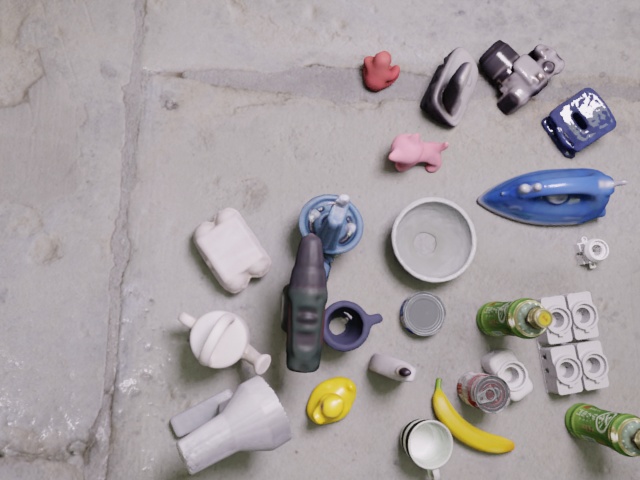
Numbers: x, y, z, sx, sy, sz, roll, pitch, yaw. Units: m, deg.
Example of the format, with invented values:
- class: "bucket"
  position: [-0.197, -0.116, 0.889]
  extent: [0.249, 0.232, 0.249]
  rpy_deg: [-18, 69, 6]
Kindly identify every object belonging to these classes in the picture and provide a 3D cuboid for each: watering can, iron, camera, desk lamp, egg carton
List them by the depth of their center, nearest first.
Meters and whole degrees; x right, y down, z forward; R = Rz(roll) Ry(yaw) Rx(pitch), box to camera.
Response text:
- class: "desk lamp"
  position: [-0.155, 0.320, 0.970]
  extent: [0.203, 0.213, 0.118]
  rpy_deg: [-26, 85, -9]
- class: "watering can"
  position: [-0.168, 0.175, 1.000]
  extent: [0.173, 0.194, 0.101]
  rpy_deg: [8, 81, -4]
- class: "egg carton"
  position: [-0.168, 0.020, 1.085]
  extent: [0.107, 0.069, 0.150]
  rpy_deg: [-35, 87, -9]
- class: "iron"
  position: [0.457, -0.094, 1.127]
  extent: [0.258, 0.141, 0.119]
  rpy_deg: [-3, 82, -6]
- class: "camera"
  position: [0.409, -0.359, 1.181]
  extent: [0.143, 0.100, 0.137]
  rpy_deg: [-43, 88, -10]

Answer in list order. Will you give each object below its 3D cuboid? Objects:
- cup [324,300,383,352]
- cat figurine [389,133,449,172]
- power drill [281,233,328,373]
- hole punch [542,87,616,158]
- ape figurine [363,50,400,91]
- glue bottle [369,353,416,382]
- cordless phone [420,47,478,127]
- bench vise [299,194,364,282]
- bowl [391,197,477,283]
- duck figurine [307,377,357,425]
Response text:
- class: "cup"
  position: [0.054, 0.158, 1.075]
  extent: [0.118, 0.095, 0.092]
  rpy_deg: [-13, 83, -7]
- class: "cat figurine"
  position: [0.190, -0.178, 1.125]
  extent: [0.128, 0.117, 0.067]
  rpy_deg: [-4, 82, -6]
- class: "power drill"
  position: [-0.029, 0.115, 1.015]
  extent: [0.075, 0.208, 0.230]
  rpy_deg: [2, 82, -5]
- class: "hole punch"
  position: [0.534, -0.241, 1.181]
  extent: [0.101, 0.091, 0.108]
  rpy_deg: [-34, 86, -9]
- class: "ape figurine"
  position: [0.123, -0.349, 1.155]
  extent: [0.078, 0.092, 0.076]
  rpy_deg: [37, 80, 1]
- class: "glue bottle"
  position: [0.139, 0.234, 1.032]
  extent: [0.078, 0.173, 0.037]
  rpy_deg: [18, 80, -2]
- class: "cordless phone"
  position: [0.276, -0.318, 1.119]
  extent: [0.094, 0.185, 0.148]
  rpy_deg: [22, 80, -2]
- class: "bench vise"
  position: [0.021, 0.004, 1.030]
  extent: [0.121, 0.219, 0.207]
  rpy_deg: [3, 82, -5]
- class: "bowl"
  position: [0.216, 0.003, 1.123]
  extent: [0.167, 0.074, 0.167]
  rpy_deg: [1, 82, -5]
- class: "duck figurine"
  position: [0.025, 0.300, 1.056]
  extent: [0.104, 0.086, 0.077]
  rpy_deg: [-38, 87, -9]
